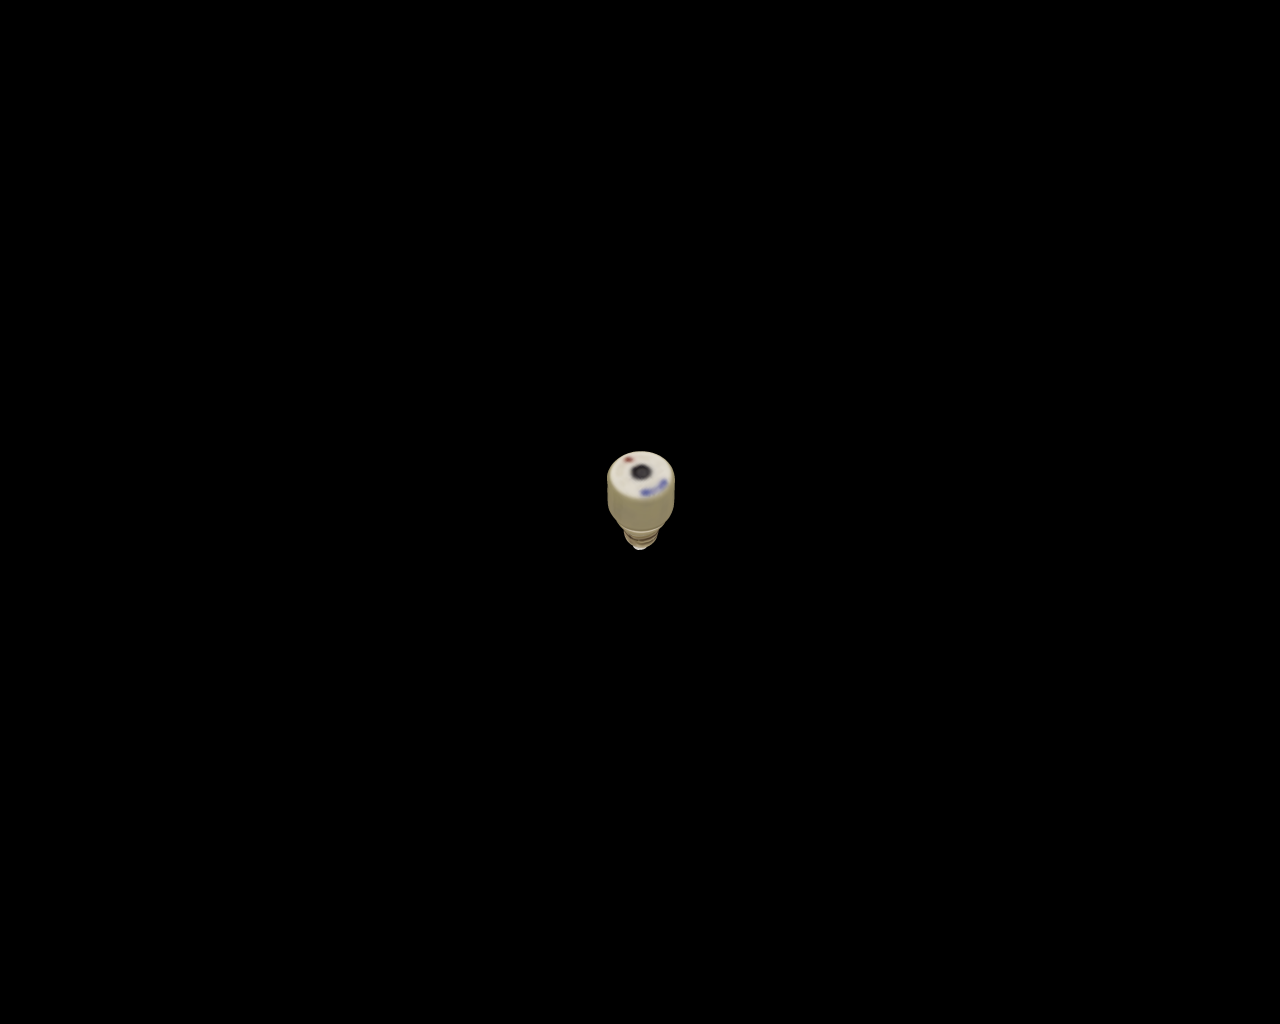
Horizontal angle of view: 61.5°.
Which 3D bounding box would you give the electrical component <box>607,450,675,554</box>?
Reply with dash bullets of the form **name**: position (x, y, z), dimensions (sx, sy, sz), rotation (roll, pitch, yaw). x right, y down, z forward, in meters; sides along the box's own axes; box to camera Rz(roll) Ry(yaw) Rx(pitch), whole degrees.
- **electrical component**: position (0.001, -0.003, 0.650), dimensions (0.040, 0.040, 0.078), rotation (0, -38, 0)
